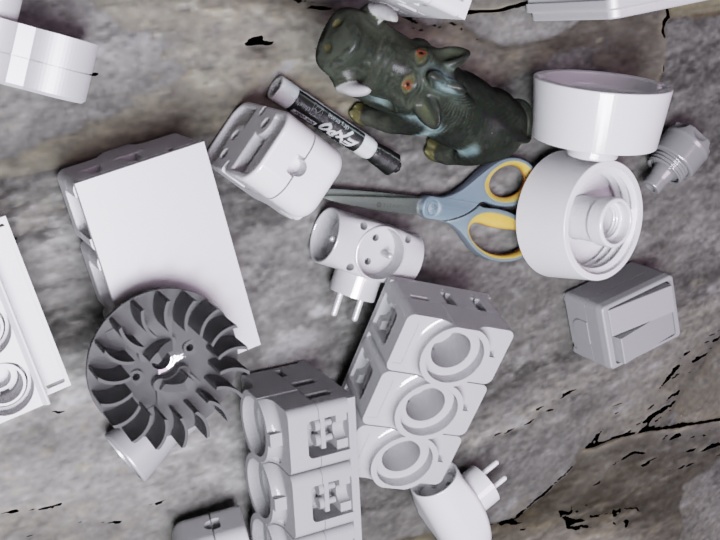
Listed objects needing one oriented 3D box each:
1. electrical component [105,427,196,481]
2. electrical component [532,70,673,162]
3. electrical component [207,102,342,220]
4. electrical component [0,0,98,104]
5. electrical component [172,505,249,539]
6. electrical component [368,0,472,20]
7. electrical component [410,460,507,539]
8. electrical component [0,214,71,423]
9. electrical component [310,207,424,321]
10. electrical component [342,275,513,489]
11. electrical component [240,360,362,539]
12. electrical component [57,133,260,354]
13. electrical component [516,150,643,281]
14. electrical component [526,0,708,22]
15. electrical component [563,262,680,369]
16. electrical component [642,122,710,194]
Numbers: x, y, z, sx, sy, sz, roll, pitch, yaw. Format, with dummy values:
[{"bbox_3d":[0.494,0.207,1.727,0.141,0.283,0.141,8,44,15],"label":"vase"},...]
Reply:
[{"bbox_3d":[-0.144,0.114,0.775,0.065,0.044,0.044,-40,118,-18],"label":"electrical component"},{"bbox_3d":[0.188,-0.119,0.851,0.108,0.108,0.060,-6,112,-26],"label":"electrical component"},{"bbox_3d":[-0.057,-0.074,0.738,0.059,0.095,0.053,35,86,-30],"label":"electrical component"},{"bbox_3d":[-0.227,-0.154,0.653,0.138,0.052,0.073,11,98,-29],"label":"electrical component"},{"bbox_3d":[-0.108,0.233,0.810,0.059,0.053,0.095,-14,112,-10],"label":"electrical component"},{"bbox_3d":[0.051,-0.258,0.750,0.062,0.089,0.150,17,95,-30],"label":"electrical component"},{"bbox_3d":[0.091,0.193,0.916,0.079,0.044,0.077,-36,117,-15],"label":"electrical component"},{"bbox_3d":[-0.246,0.032,0.686,0.079,0.063,0.121,-23,113,-21],"label":"electrical component"},{"bbox_3d":[0.000,0.000,0.817,0.077,0.044,0.079,15,96,-30],"label":"electrical component"},{"bbox_3d":[0.043,0.089,0.823,0.089,0.061,0.150,11,117,-24],"label":"electrical component"},{"bbox_3d":[-0.047,0.156,0.807,0.062,0.089,0.150,-10,108,-25],"label":"electrical component"},{"bbox_3d":[-0.137,-0.008,0.734,0.089,0.062,0.150,-22,112,-21],"label":"electrical component"},{"bbox_3d":[0.187,-0.042,0.884,0.108,0.060,0.108,-9,105,-37],"label":"electrical component"},{"bbox_3d":[0.199,-0.228,0.825,0.109,0.109,0.056,-16,108,-23],"label":"electrical component"},{"bbox_3d":[0.237,0.037,0.942,0.096,0.061,0.061,-23,113,-21],"label":"electrical component"},{"bbox_3d":[0.272,-0.094,0.936,0.062,0.043,0.043,-49,119,-7],"label":"electrical component"}]
